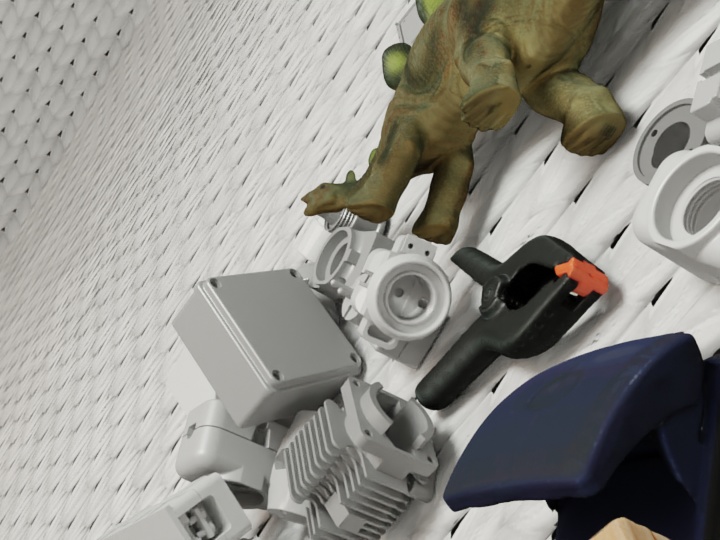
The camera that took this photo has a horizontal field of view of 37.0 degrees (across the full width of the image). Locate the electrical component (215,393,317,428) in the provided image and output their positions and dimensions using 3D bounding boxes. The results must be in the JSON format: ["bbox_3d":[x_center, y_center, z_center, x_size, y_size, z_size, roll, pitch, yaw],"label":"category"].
[{"bbox_3d":[-0.074,0.093,0.893,0.044,0.077,0.079,-41,32,40],"label":"electrical component"}]

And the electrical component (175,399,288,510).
[{"bbox_3d":[-0.094,0.150,0.850,0.054,0.095,0.059,-34,36,46],"label":"electrical component"}]

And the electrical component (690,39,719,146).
[{"bbox_3d":[0.212,-0.103,0.568,0.055,0.048,0.066,-26,42,65],"label":"electrical component"}]

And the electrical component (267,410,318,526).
[{"bbox_3d":[-0.028,0.145,0.789,0.079,0.043,0.077,-21,47,56],"label":"electrical component"}]

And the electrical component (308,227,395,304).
[{"bbox_3d":[0.000,0.000,0.868,0.089,0.056,0.050,0,65,63],"label":"electrical component"}]

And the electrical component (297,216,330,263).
[{"bbox_3d":[-0.025,-0.035,0.972,0.078,0.040,0.040,-59,24,9],"label":"electrical component"}]

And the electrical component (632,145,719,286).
[{"bbox_3d":[0.182,-0.023,0.526,0.053,0.059,0.095,-62,24,2],"label":"electrical component"}]

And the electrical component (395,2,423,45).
[{"bbox_3d":[0.084,-0.216,0.918,0.096,0.061,0.061,-48,28,28],"label":"electrical component"}]

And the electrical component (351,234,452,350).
[{"bbox_3d":[0.029,0.016,0.725,0.078,0.058,0.057,-67,12,0],"label":"electrical component"}]

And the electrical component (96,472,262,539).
[{"bbox_3d":[-0.140,0.232,0.827,0.060,0.105,0.186,-32,-2,-43],"label":"electrical component"}]

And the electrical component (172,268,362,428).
[{"bbox_3d":[-0.071,0.058,0.839,0.108,0.109,0.056,53,123,22],"label":"electrical component"}]

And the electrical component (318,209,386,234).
[{"bbox_3d":[-0.012,-0.044,0.928,0.048,0.062,0.048,-45,30,34],"label":"electrical component"}]

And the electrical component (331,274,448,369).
[{"bbox_3d":[0.013,0.027,0.788,0.047,0.077,0.065,-59,24,8],"label":"electrical component"}]

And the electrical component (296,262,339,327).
[{"bbox_3d":[-0.039,0.027,0.932,0.045,0.045,0.055,-44,30,36],"label":"electrical component"}]

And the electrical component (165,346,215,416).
[{"bbox_3d":[-0.118,0.099,0.992,0.089,0.062,0.150,-62,24,0],"label":"electrical component"}]
